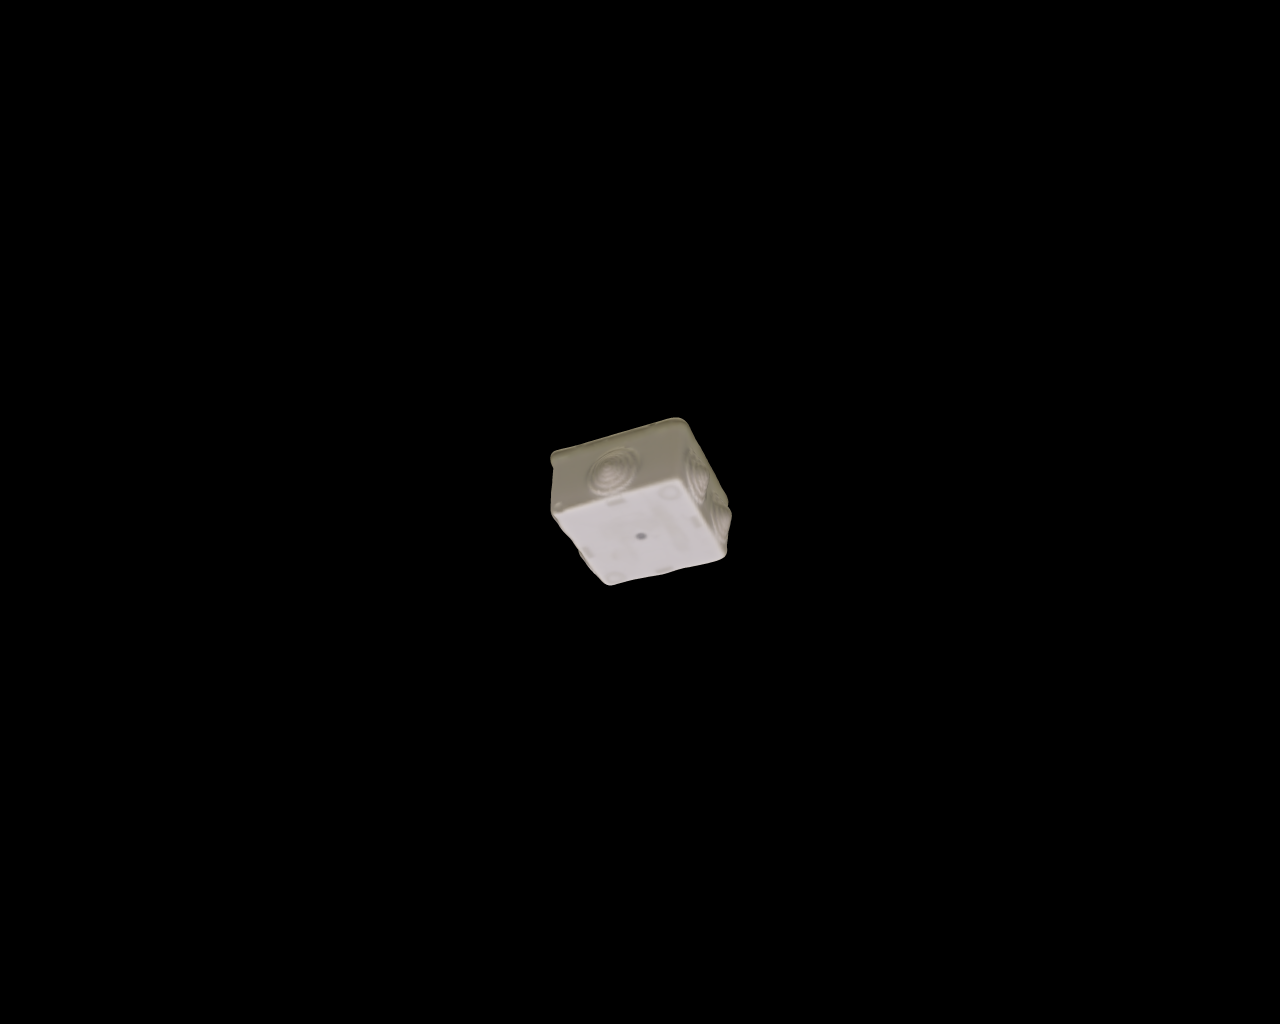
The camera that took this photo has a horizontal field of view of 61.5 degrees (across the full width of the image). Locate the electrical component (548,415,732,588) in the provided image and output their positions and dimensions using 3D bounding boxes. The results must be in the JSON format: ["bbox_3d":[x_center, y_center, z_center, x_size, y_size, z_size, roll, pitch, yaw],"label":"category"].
[{"bbox_3d":[0.001,-0.003,0.650,0.100,0.048,0.099,-14,-42,16],"label":"electrical component"}]
